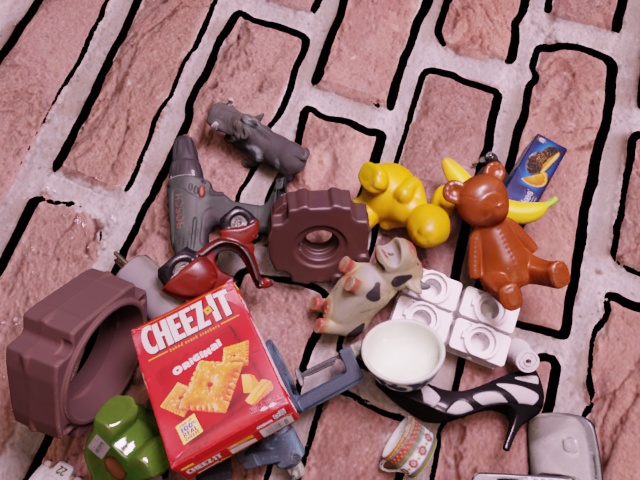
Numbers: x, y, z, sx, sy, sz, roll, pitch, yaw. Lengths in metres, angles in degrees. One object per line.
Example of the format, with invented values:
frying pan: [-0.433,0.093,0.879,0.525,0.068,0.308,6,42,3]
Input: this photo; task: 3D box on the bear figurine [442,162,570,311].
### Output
bear figurine: [0.275,-0.012,0.814,0.120,0.132,0.195,-21,104,-7]

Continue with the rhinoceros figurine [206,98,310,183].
rhinoceros figurine: [-0.110,-0.171,0.938,0.190,0.112,0.073,31,77,0]

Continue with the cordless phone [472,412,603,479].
cordless phone: [0.318,0.334,0.806,0.184,0.088,0.146,0,73,4]

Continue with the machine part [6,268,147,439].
machine part: [-0.334,0.160,0.767,0.087,0.201,0.201,16,118,12]

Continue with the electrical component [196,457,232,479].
electrical component: [-0.161,0.324,0.798,0.048,0.075,0.119,-6,107,-20]

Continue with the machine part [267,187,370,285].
machine part: [-0.002,-0.003,0.859,0.179,0.179,0.056,-2,39,-2]

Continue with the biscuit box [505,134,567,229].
biscuit box: [0.355,-0.087,0.944,0.063,0.059,0.202,32,75,8]

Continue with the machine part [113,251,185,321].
machine part: [-0.249,0.104,0.869,0.243,0.079,0.079,39,76,9]

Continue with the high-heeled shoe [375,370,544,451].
high-heeled shoe: [0.224,0.224,0.845,0.249,0.086,0.145,24,60,10]

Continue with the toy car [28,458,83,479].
toy car: [-0.422,0.422,0.779,0.074,0.056,0.201,25,75,7]

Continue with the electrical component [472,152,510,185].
electrical component: [0.284,-0.106,0.946,0.102,0.078,0.045,-45,106,0]

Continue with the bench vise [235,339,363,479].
bench vise: [-0.030,0.236,0.812,0.241,0.128,0.223,-26,78,-4]

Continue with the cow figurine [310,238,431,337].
cow figurine: [0.084,0.076,0.840,0.127,0.195,0.086,19,32,-29]

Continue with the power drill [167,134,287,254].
power drill: [-0.162,-0.074,0.923,0.207,0.086,0.232,4,75,-4]

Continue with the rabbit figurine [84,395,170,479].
rabbit figurine: [-0.243,0.285,0.785,0.121,0.170,0.159,34,119,11]

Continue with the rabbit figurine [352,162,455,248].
rabbit figurine: [0.151,-0.043,0.889,0.162,0.121,0.173,0,32,-37]

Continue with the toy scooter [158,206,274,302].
toy scooter: [-0.150,0.047,0.840,0.184,0.075,0.135,-39,100,-11]
